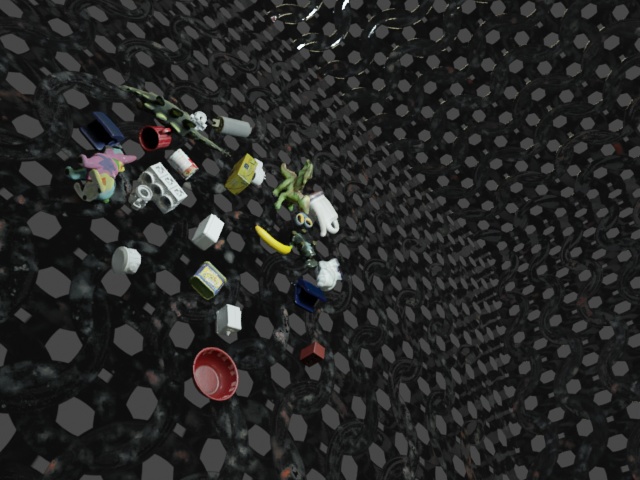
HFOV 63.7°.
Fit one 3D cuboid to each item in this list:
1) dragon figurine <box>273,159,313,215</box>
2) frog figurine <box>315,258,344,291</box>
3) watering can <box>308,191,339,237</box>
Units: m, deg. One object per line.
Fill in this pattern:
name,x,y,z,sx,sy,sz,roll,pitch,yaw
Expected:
dragon figurine,-0.102,-0.266,2.328,0.121,0.239,0.420,23,43,-35
frog figurine,0.018,0.160,2.173,0.123,0.134,0.162,16,34,26
watering can,0.007,-0.122,2.426,0.224,0.103,0.350,56,16,0
